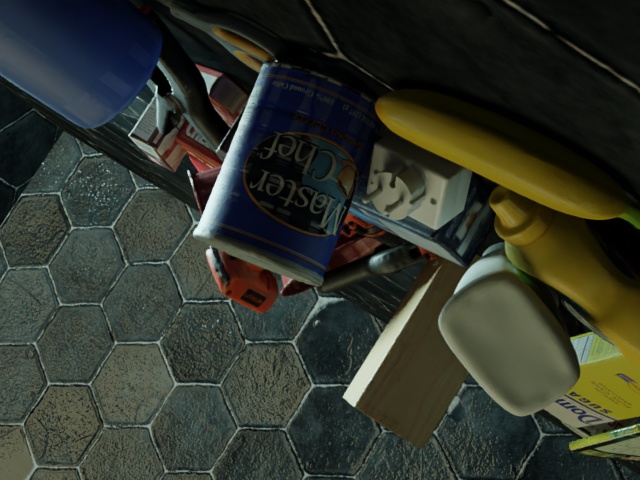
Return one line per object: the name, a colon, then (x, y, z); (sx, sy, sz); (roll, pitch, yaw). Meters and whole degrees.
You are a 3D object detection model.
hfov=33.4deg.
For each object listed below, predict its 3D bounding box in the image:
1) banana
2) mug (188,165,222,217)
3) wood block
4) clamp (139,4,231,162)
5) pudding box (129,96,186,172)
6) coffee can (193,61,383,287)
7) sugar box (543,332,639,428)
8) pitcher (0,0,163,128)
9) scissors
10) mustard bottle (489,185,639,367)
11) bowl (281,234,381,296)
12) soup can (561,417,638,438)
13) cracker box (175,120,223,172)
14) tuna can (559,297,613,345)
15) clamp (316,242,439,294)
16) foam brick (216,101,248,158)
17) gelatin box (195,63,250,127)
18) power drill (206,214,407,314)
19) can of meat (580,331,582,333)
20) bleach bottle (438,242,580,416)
banana: (0.106, -0.054, 0.657); (0.198, 0.037, 0.069); (30, 173, 26)
mug: (-0.086, -0.041, 1.120); (0.117, 0.081, 0.093); (-153, 45, -82)
wood block: (0.121, 0.112, 1.164); (0.090, 0.206, 0.091); (33, 175, -4)
clamp: (-0.125, -0.133, 1.010); (0.165, 0.036, 0.210); (35, 161, 29)
pudding box: (-0.169, -0.134, 1.229); (0.039, 0.090, 0.113); (30, 174, 7)
coffee can: (-0.022, -0.048, 0.797); (0.103, 0.140, 0.103); (21, 175, 2)
sugar box: (0.265, 0.126, 0.985); (0.093, 0.048, 0.177); (34, 148, -15)
pitcher: (-0.254, -0.192, 0.846); (0.242, 0.145, 0.149); (38, 168, -32)
scissors: (-0.093, -0.171, 0.852); (0.202, 0.016, 0.096); (29, 174, 34)
mustard bottle: (0.183, 0.020, 0.741); (0.191, 0.058, 0.096); (36, -165, -29)
bowl: (0.012, 0.003, 1.268); (0.055, 0.162, 0.162); (60, 179, 10)
soup can: (0.310, 0.166, 1.131); (0.068, 0.102, 0.068); (32, 175, 3)
cracker box: (-0.073, -0.078, 1.278); (0.164, 0.072, 0.213); (31, 174, 9)
tuna can: (0.240, 0.058, 0.875); (0.086, 0.033, 0.086); (38, 173, 5)
clamp: (0.069, 0.025, 1.198); (0.039, 0.120, 0.172); (60, 158, -2)
foam brick: (-0.050, -0.097, 0.947); (0.051, 0.078, 0.053); (32, 176, -7)
gelatin box: (-0.096, -0.139, 1.076); (0.073, 0.030, 0.089); (27, 171, 47)
power drill: (-0.007, 0.001, 1.085); (0.184, 0.188, 0.057); (35, -156, -57)
can of meat: (0.288, 0.136, 1.236); (0.102, 0.057, 0.084); (34, 173, -12)
bleach bottle: (0.147, 0.046, 0.826); (0.102, 0.068, 0.250); (52, -165, -4)
